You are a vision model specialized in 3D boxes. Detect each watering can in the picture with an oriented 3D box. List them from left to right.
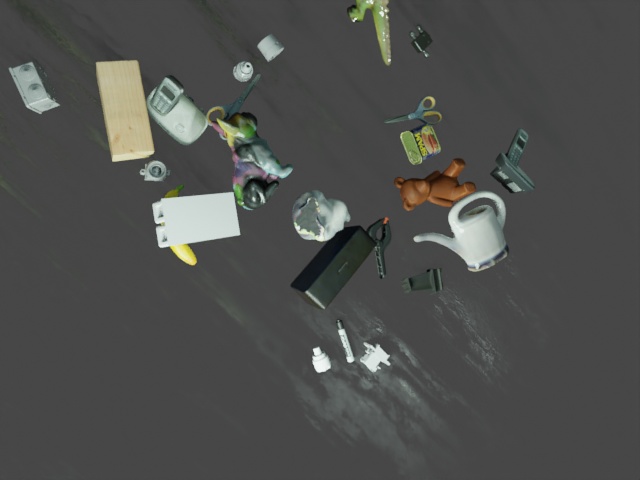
[{"bbox_3d":[0.439,-0.006,1.534,0.351,0.104,0.223,-30,100,-23],"label":"watering can"}]

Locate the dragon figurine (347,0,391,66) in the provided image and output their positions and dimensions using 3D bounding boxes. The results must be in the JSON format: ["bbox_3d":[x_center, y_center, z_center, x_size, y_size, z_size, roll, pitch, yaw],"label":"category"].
[{"bbox_3d":[0.170,-0.702,1.389,0.123,0.241,0.408,-30,97,-26],"label":"dragon figurine"}]

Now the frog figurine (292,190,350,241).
[{"bbox_3d":[0.004,-0.069,1.367,0.161,0.121,0.137,-28,91,-58],"label":"frog figurine"}]
